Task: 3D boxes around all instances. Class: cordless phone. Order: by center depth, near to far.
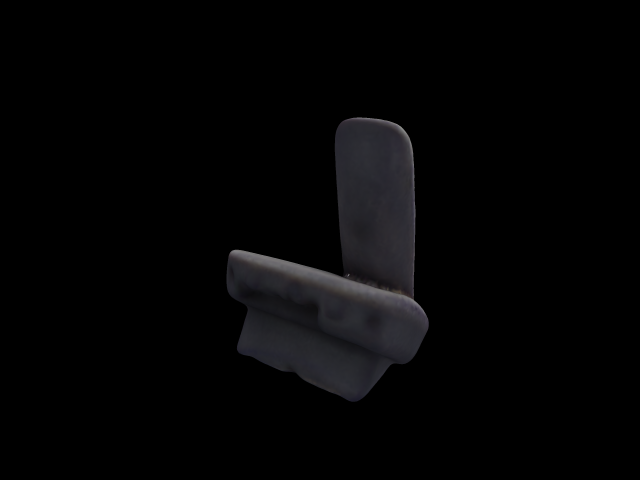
[{"bbox_3d":[0.004,0.001,0.400,0.147,0.185,0.094,12,27,25],"label":"cordless phone"}]
